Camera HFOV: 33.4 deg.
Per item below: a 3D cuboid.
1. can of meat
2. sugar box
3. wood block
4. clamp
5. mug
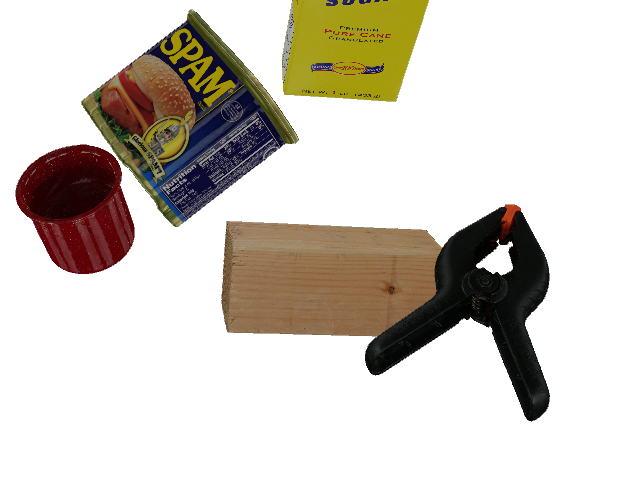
[{"bbox_3d":[-0.075,-0.068,0.597,0.102,0.084,0.057,50,-2,39],"label":"can of meat"},{"bbox_3d":[0.028,-0.172,0.767,0.093,0.048,0.176,2,-29,-8],"label":"sugar box"},{"bbox_3d":[0.009,0.039,1.054,0.206,0.091,0.090,3,16,-10],"label":"wood block"},{"bbox_3d":[0.100,0.041,0.730,0.120,0.171,0.039,12,-43,5],"label":"clamp"},{"bbox_3d":[-0.214,-0.033,0.958,0.093,0.117,0.081,-6,-41,3],"label":"mug"}]
